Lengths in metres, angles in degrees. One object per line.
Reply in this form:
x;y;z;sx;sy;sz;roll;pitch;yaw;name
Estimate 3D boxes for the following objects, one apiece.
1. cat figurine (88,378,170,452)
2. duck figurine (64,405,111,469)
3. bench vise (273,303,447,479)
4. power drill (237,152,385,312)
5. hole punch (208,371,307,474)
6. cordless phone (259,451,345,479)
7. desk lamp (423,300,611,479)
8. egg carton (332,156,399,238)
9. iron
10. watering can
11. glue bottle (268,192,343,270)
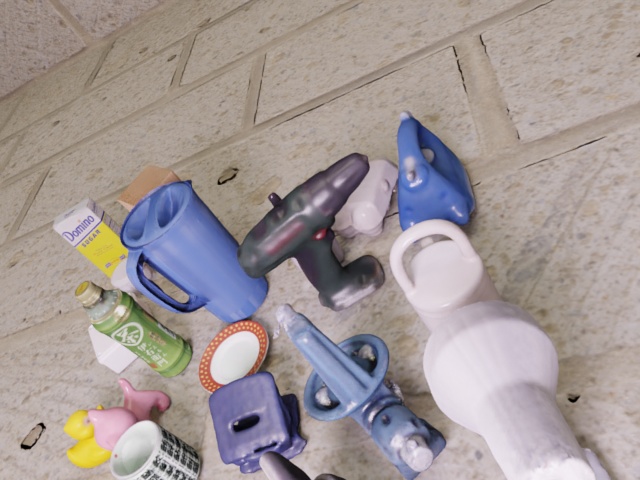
-0.294;0.269;0.864;0.067;0.118;0.127;-24;41;17;cat figurine
-0.367;0.306;0.909;0.104;0.086;0.077;-42;39;-5;duck figurine
0.047;0.155;0.636;0.206;0.220;0.122;13;61;44;bench vise
0.008;0.003;0.823;0.229;0.209;0.075;-32;39;8;power drill
-0.085;0.241;0.755;0.108;0.091;0.101;-26;41;14;hole punch
0.010;0.288;0.561;0.094;0.186;0.147;-47;40;-11;cordless phone
0.191;0.182;0.505;0.118;0.214;0.203;-31;40;9;desk lamp
0.073;-0.072;0.957;0.107;0.070;0.150;-5;49;34;egg carton
0.153;-0.125;0.891;0.118;0.142;0.258;-21;42;20;iron
0.153;0.053;0.676;0.101;0.195;0.172;-43;39;-6;watering can
-0.033;-0.014;0.898;0.078;0.174;0.037;-27;40;13;glue bottle
